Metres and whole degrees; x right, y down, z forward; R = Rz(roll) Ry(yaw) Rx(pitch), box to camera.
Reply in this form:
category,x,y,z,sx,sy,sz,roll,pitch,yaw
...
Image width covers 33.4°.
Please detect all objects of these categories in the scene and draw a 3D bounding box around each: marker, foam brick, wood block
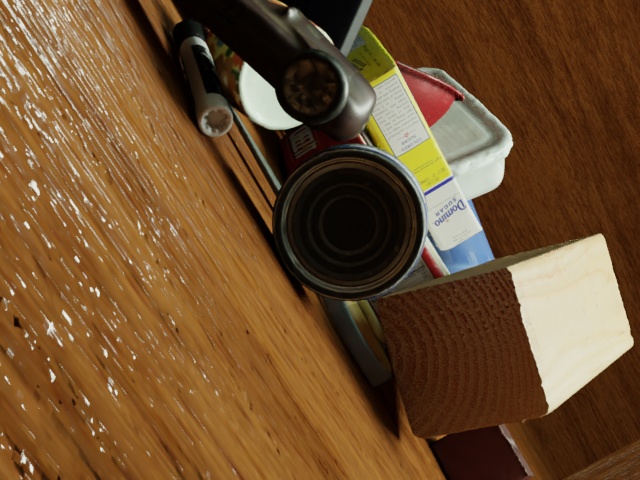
category,x,y,z,sx,sy,sz,roll,pitch,yaw
marker,-0.068,-0.096,0.606,0.020,0.020,0.121,56,8,-36
foam brick,0.120,0.162,0.782,0.053,0.051,0.078,62,7,17
wood block,0.130,0.058,0.709,0.205,0.091,0.090,-11,85,-61

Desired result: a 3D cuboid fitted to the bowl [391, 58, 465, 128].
category,x,y,z,sx,sy,sz,roll,pitch,yaw
bowl,0.044,-0.131,0.953,0.162,0.055,0.162,21,4,-2

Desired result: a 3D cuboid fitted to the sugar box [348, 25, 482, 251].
category,x,y,z,sx,sy,sz,roll,pitch,yaw
sugar box,0.066,-0.080,0.857,0.176,0.048,0.093,59,3,-34

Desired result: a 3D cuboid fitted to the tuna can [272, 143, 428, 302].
category,x,y,z,sx,sy,sz,roll,pitch,yaw
tuna can,0.017,-0.010,0.587,0.086,0.086,0.033,60,8,-3

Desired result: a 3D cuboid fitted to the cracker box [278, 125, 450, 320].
category,x,y,z,sx,sy,sz,roll,pitch,yaw
cracker box,0.053,0.017,0.829,0.213,0.072,0.164,56,6,-24

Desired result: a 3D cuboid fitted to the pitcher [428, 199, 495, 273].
category,x,y,z,sx,sy,sz,roll,pitch,yaw
pitcher,0.109,0.013,1.094,0.149,0.145,0.243,30,24,-26

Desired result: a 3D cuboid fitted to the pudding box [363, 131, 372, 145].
category,x,y,z,sx,sy,sz,roll,pitch,yaw
pudding box,0.013,-0.099,1.049,0.113,0.039,0.090,53,-12,23

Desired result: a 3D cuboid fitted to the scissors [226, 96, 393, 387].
category,x,y,z,sx,sy,sz,roll,pitch,yaw
scissors,-0.004,0.001,0.681,0.202,0.016,0.096,62,9,11

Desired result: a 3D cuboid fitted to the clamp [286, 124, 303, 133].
category,x,y,z,sx,sy,sz,roll,pitch,yaw
clamp,0.003,-0.070,0.953,0.210,0.036,0.165,60,-3,-18
